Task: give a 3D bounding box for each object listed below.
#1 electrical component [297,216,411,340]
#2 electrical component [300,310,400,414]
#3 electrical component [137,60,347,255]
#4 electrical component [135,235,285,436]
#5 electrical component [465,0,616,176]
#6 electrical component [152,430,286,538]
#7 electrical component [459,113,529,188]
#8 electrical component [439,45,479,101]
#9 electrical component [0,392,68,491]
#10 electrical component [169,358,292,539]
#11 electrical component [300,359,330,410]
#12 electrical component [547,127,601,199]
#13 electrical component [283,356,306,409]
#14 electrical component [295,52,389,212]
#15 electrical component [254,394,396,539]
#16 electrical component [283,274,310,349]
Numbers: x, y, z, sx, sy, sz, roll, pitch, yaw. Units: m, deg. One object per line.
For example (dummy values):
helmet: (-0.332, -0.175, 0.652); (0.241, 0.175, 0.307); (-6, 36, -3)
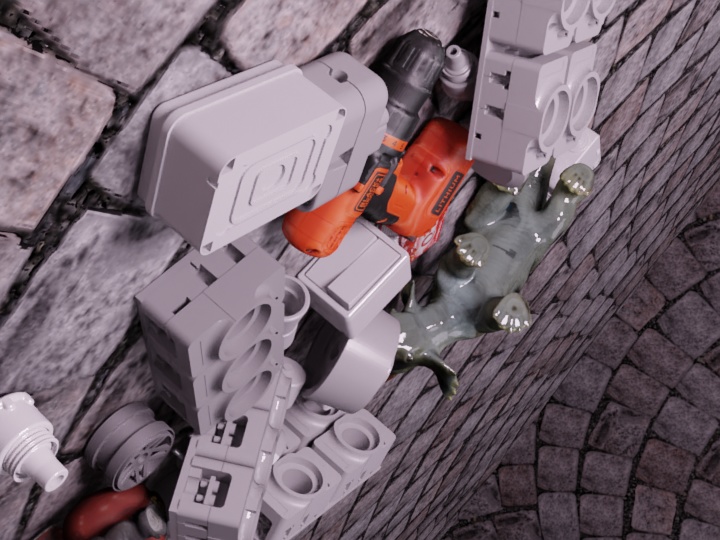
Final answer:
electrical component: (0.000, 0.000, 0.929); (0.096, 0.062, 0.061); (-46, 161, -14)
electrical component: (-0.004, 0.081, 0.997); (0.108, 0.060, 0.108); (-55, -163, 25)
electrical component: (-0.071, -0.070, 0.642); (0.113, 0.057, 0.078); (-33, 154, -43)
electrical component: (-0.102, 0.049, 0.785); (0.089, 0.062, 0.150); (-42, 159, -25)
electrical component: (0.148, -0.179, 0.848); (0.105, 0.060, 0.186); (-29, 133, -48)
electrical component: (-0.137, 0.171, 0.952); (0.138, 0.052, 0.073); (-44, 127, -9)
electrical component: (0.128, -0.117, 0.980); (0.051, 0.080, 0.080); (-50, 162, -18)
electrical component: (0.079, -0.160, 0.855); (0.035, 0.035, 0.061); (-50, 159, -3)
electrical component: (-0.205, 0.109, 0.658); (0.048, 0.062, 0.048); (-44, 160, -20)
electrical component: (-0.102, 0.149, 0.867); (0.089, 0.062, 0.150); (102, 1, -54)
electrical component: (-0.039, 0.110, 1.071); (0.040, 0.046, 0.040); (-44, 160, -20)
electrical component: (0.241, -0.125, 1.272); (0.099, 0.048, 0.099); (-50, 160, -3)
electrical component: (-0.080, 0.115, 0.994); (0.040, 0.040, 0.078); (-23, 147, -55)
electrical component: (-0.022, -0.093, 0.716); (0.059, 0.054, 0.095); (-34, 155, -42)
electrical component: (-0.060, 0.185, 1.070); (0.186, 0.105, 0.060); (-27, 150, -50)
electrical component: (-0.067, 0.038, 0.881); (0.044, 0.044, 0.065); (-40, 163, -30)
